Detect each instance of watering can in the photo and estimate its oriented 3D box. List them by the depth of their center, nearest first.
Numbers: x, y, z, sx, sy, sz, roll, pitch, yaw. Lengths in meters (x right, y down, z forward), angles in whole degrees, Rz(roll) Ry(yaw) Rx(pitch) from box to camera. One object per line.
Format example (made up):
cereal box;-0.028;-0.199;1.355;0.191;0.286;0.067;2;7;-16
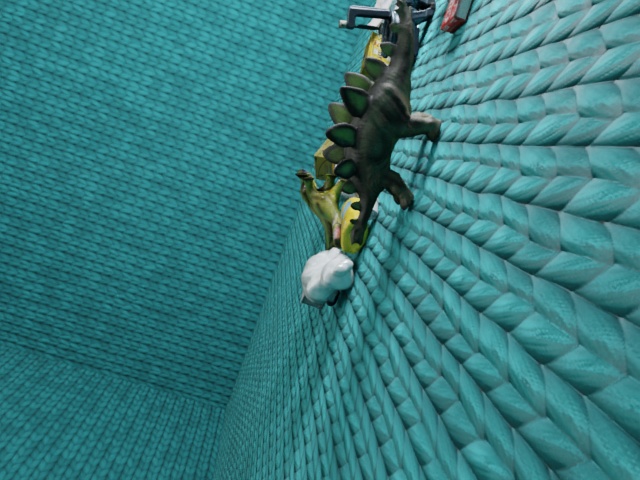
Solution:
watering can;0.237;-0.791;1.696;0.354;0.104;0.220;-56;-10;-60

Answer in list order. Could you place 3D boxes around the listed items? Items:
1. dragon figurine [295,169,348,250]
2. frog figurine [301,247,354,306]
dragon figurine;0.005;-0.075;1.486;0.414;0.122;0.240;-137;41;-72
frog figurine;0.016;0.082;1.201;0.138;0.123;0.157;-53;-8;-11
